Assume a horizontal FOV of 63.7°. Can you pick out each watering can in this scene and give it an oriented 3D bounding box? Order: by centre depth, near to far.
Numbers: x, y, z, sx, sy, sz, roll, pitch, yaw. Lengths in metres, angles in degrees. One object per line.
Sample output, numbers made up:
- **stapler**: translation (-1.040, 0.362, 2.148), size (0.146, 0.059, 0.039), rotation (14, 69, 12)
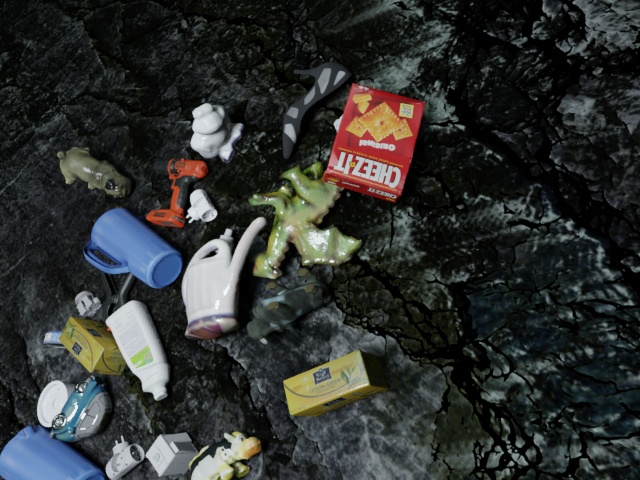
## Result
- **watering can**: translation (-0.218, 0.096, 1.136), size (0.343, 0.103, 0.228), rotation (-29, 59, 43)

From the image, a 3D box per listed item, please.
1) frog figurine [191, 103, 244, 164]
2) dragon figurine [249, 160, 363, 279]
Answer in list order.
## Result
- **frog figurine**: translation (-0.285, -0.286, 1.321), size (0.124, 0.157, 0.137), rotation (39, 93, 35)
- **dragon figurine**: translation (0.003, -0.057, 1.127), size (0.409, 0.121, 0.245), rotation (-33, 76, 7)
